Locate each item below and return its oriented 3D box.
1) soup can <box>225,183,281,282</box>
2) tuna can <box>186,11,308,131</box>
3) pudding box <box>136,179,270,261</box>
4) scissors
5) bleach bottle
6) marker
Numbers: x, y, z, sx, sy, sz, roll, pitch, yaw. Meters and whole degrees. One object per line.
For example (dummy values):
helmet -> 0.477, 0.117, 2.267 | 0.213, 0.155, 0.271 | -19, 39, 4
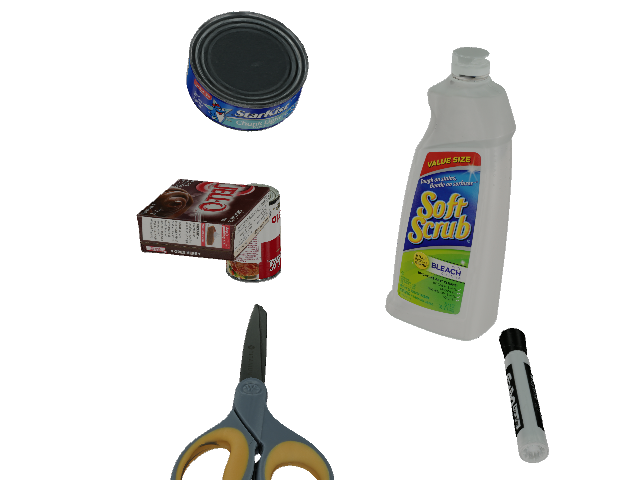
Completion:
soup can -> -0.082, -0.010, 1.285 | 0.068, 0.102, 0.068 | 0, 26, 0
tuna can -> -0.054, -0.121, 0.769 | 0.086, 0.086, 0.034 | 0, -29, -13
pudding box -> -0.102, -0.020, 0.955 | 0.090, 0.039, 0.113 | 5, 23, 12
scissors -> -0.024, 0.100, 0.621 | 0.096, 0.016, 0.201 | 12, 31, 11
bleach bottle -> 0.113, -0.042, 0.915 | 0.103, 0.251, 0.067 | 19, 33, 32
marker -> 0.136, 0.100, 0.723 | 0.020, 0.020, 0.121 | 0, 34, 2
